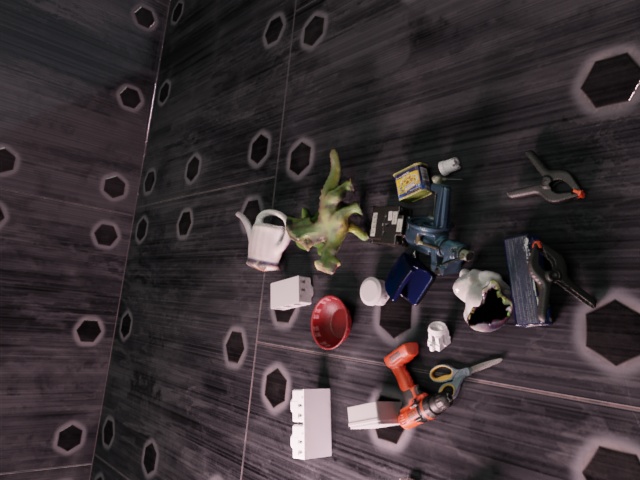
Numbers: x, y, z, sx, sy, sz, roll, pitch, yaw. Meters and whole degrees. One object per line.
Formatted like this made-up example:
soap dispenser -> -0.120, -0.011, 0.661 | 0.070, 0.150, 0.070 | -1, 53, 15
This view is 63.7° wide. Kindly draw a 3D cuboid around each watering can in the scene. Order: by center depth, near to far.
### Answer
watering can -> -0.220, -0.003, 1.894 | 0.348, 0.103, 0.225 | 7, 84, 48

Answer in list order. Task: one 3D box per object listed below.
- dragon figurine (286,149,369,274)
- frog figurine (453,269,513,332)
dragon figurine -> 0.005, -0.079, 1.575 | 0.242, 0.120, 0.419 | -21, 60, 3
frog figurine -> 0.379, 0.136, 1.211 | 0.161, 0.122, 0.136 | -103, 24, -80
